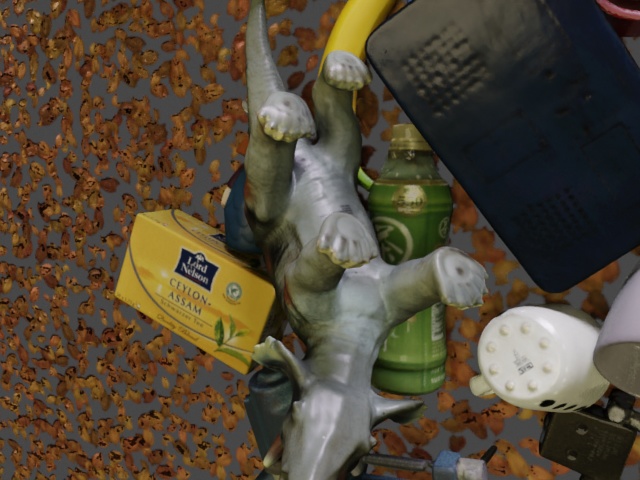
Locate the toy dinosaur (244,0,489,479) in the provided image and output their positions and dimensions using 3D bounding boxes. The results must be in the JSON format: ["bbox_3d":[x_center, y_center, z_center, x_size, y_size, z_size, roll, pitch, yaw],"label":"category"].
[{"bbox_3d":[-0.007,-0.006,0.417,0.192,0.131,0.405,-55,42,48],"label":"toy dinosaur"}]

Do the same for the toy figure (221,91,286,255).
[{"bbox_3d":[-0.055,-0.064,0.507,0.058,0.064,0.154,25,105,60],"label":"toy figure"}]

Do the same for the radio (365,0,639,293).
[{"bbox_3d":[0.148,-0.087,0.378,0.131,0.073,0.229,-36,103,21],"label":"radio"}]

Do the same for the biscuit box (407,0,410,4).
[{"bbox_3d":[0.092,-0.270,0.415,0.059,0.063,0.202,-6,95,25],"label":"biscuit box"}]

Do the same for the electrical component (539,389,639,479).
[{"bbox_3d":[0.221,0.161,0.429,0.078,0.045,0.102,23,105,17],"label":"electrical component"}]

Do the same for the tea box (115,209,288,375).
[{"bbox_3d":[-0.112,0.046,0.540,0.170,0.068,0.098,25,106,19],"label":"tea box"}]

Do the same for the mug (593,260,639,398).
[{"bbox_3d":[0.256,0.053,0.366,0.110,0.080,0.107,18,60,21],"label":"mug"}]

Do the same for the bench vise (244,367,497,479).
[{"bbox_3d":[0.030,0.215,0.477,0.241,0.129,0.223,-8,93,30],"label":"bench vise"}]
